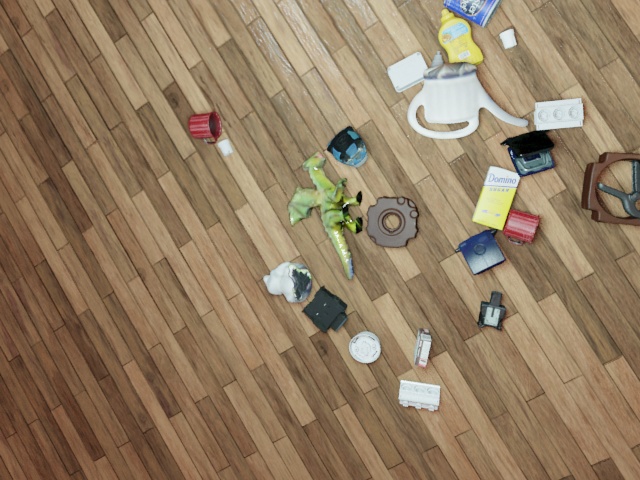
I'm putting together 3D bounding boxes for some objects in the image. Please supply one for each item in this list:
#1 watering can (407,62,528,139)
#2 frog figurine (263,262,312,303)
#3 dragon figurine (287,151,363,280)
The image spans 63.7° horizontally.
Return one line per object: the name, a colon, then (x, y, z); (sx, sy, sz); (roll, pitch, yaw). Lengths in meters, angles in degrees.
watering can: (0.432, -0.414, 1.523); (0.347, 0.106, 0.220); (-3, 114, 13)
frog figurine: (-0.106, 0.143, 1.706); (0.158, 0.124, 0.137); (-17, 100, 50)
dragon figurine: (0.005, -0.084, 1.672); (0.243, 0.122, 0.410); (3, 92, 30)
